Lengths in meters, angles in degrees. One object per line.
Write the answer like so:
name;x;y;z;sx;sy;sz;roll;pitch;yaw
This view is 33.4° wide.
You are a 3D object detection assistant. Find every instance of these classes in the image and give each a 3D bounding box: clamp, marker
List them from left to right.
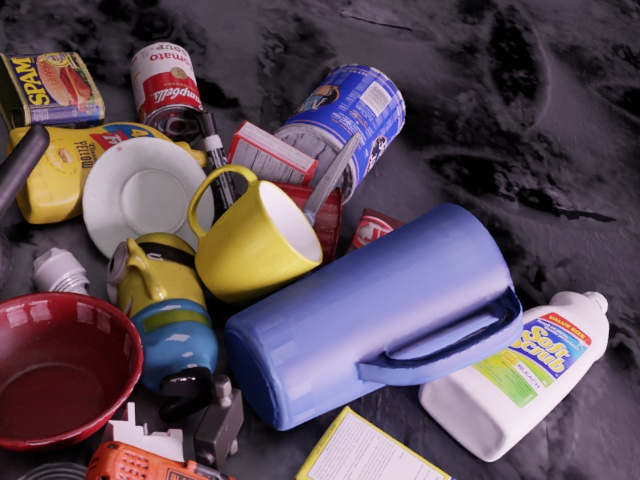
clamp;-0.304;-0.010;0.927;0.164;0.036;0.210;-18;59;1
marker;-0.100;-0.073;1.073;0.020;0.020;0.121;-16;88;-33

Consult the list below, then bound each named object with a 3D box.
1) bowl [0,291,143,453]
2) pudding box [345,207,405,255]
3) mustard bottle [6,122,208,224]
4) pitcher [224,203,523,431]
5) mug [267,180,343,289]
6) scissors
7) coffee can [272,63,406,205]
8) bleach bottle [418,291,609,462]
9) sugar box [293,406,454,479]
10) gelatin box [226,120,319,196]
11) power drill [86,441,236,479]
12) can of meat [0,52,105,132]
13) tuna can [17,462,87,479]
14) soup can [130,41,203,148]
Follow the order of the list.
bowl;-0.221;0.115;0.853;0.162;0.055;0.162;1;42;-1
pudding box;0.081;0.025;1.087;0.113;0.039;0.090;24;45;-2
mustard bottle;-0.200;-0.070;1.041;0.191;0.058;0.096;-7;57;-28
pitcher;0.048;0.074;0.938;0.242;0.149;0.145;-25;80;-21
mug;-0.030;-0.002;1.040;0.081;0.093;0.117;10;82;-9
scissors;-0.007;0.001;0.990;0.096;0.202;0.016;46;12;-9
coffee can;0.018;-0.111;1.138;0.103;0.103;0.140;31;45;6
bleach bottle;0.208;0.111;1.048;0.103;0.068;0.250;43;46;15
sugar box;0.067;0.227;0.897;0.176;0.048;0.093;36;47;5
gelatin box;-0.053;-0.070;1.091;0.089;0.073;0.030;29;45;4
power drill;-0.099;0.255;0.772;0.184;0.057;0.187;25;51;-20
can of meat;-0.275;-0.144;1.078;0.083;0.058;0.102;-10;55;-32
tuna can;-0.197;0.214;0.806;0.086;0.034;0.086;12;47;-13
soup can;-0.161;-0.152;1.124;0.068;0.069;0.102;1;49;-22
